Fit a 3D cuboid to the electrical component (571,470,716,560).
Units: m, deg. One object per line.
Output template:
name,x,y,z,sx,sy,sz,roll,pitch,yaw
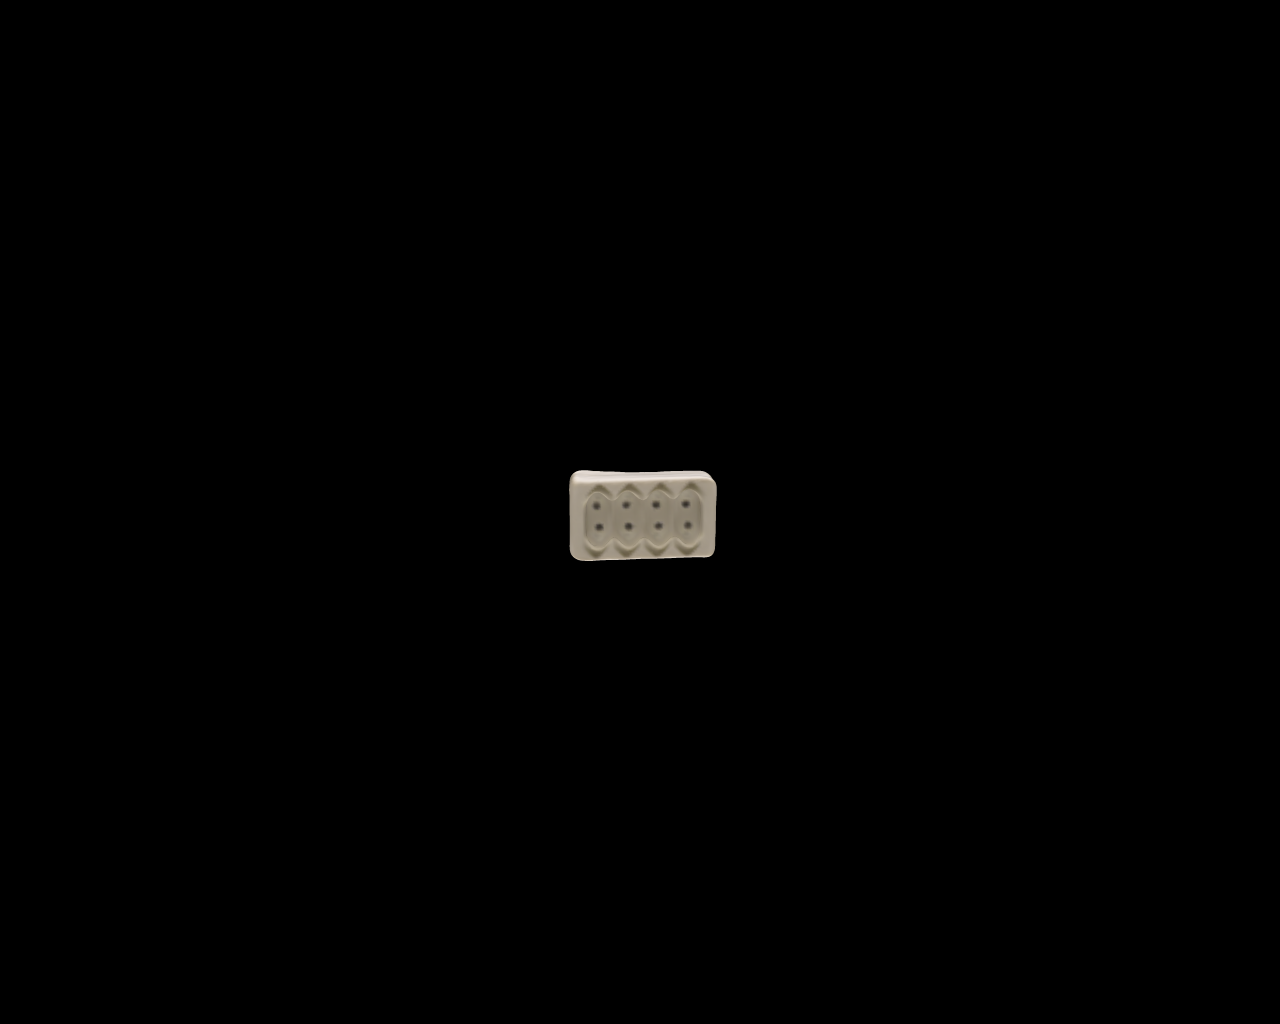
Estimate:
electrical component,0.001,-0.003,0.650,0.083,0.047,0.076,0,12,-2
